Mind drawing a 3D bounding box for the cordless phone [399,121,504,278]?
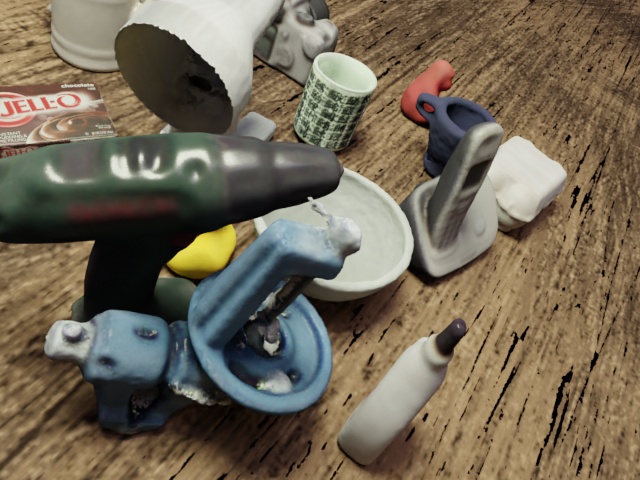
[{"bbox_3d":[0.166,-0.054,0.625,0.148,0.185,0.094,-26,65,-38],"label":"cordless phone"}]

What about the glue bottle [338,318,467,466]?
[{"bbox_3d":[0.069,0.110,0.444,0.037,0.173,0.078,36,46,10],"label":"glue bottle"}]

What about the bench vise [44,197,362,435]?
[{"bbox_3d":[-0.066,0.066,0.389,0.208,0.219,0.121,-12,57,-32],"label":"bench vise"}]

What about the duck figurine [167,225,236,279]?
[{"bbox_3d":[-0.112,-0.023,0.542,0.078,0.086,0.104,8,48,-17],"label":"duck figurine"}]

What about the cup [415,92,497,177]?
[{"bbox_3d":[0.165,-0.133,0.759,0.117,0.095,0.092,33,45,7],"label":"cup"}]

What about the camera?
[{"bbox_3d":[-0.027,-0.315,0.830,0.143,0.100,0.137,36,46,9],"label":"camera"}]

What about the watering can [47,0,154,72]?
[{"bbox_3d":[-0.245,-0.300,0.653,0.173,0.194,0.101,8,48,-18],"label":"watering can"}]

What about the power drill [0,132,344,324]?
[{"bbox_3d":[-0.117,0.002,0.432,0.230,0.208,0.075,0,51,-24],"label":"power drill"}]

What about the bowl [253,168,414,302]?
[{"bbox_3d":[0.005,0.002,0.581,0.168,0.074,0.167,13,47,-14],"label":"bowl"}]

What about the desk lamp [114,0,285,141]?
[{"bbox_3d":[-0.107,-0.162,0.578,0.118,0.213,0.203,28,45,2],"label":"desk lamp"}]

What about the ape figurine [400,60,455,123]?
[{"bbox_3d":[0.165,-0.219,0.838,0.076,0.092,0.078,14,46,-12],"label":"ape figurine"}]

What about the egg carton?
[{"bbox_3d":[0.262,-0.078,0.772,0.107,0.069,0.151,43,47,15],"label":"egg carton"}]
